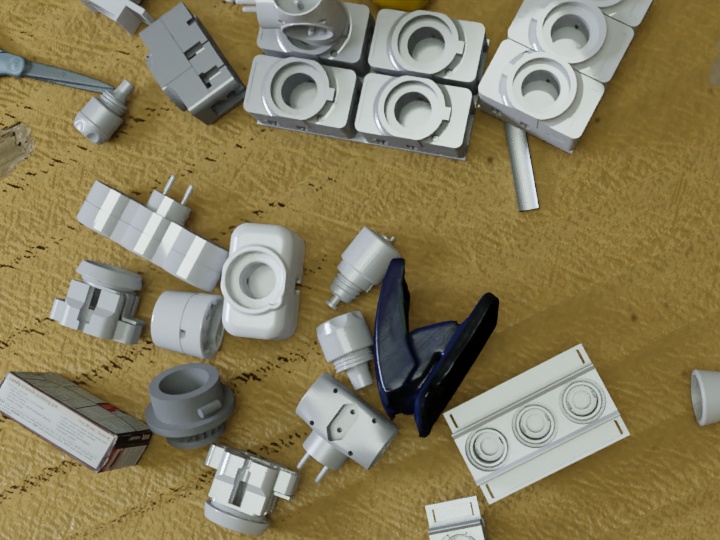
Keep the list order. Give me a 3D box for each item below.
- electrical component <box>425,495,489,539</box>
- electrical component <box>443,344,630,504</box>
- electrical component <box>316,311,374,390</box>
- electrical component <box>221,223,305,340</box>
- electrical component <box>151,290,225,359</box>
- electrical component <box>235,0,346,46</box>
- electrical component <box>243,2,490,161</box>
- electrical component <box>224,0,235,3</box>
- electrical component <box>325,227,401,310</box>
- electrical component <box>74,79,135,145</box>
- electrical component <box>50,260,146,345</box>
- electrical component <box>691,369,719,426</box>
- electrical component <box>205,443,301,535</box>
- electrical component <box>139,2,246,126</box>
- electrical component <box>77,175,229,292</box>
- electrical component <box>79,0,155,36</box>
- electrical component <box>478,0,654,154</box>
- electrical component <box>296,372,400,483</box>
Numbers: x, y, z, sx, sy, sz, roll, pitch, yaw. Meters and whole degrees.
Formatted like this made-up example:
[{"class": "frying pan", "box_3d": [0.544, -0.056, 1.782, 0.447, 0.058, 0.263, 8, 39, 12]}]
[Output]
[{"class": "electrical component", "box_3d": [0.082, 0.222, 0.856, 0.042, 0.064, 0.081, -13, 83, 10]}, {"class": "electrical component", "box_3d": [0.139, 0.121, 0.854, 0.121, 0.063, 0.078, -28, 81, 7]}, {"class": "electrical component", "box_3d": [-0.008, 0.068, 0.895, 0.043, 0.043, 0.062, -23, 83, 8]}, {"class": "electrical component", "box_3d": [-0.082, 0.010, 0.904, 0.054, 0.059, 0.095, 5, 86, 10]}, {"class": "electrical component", "box_3d": [-0.146, 0.045, 0.916, 0.047, 0.055, 0.055, 9, 87, 14]}, {"class": "electrical component", "box_3d": [-0.057, -0.208, 0.846, 0.079, 0.077, 0.044, 2, 85, 11]}, {"class": "electrical component", "box_3d": [0.005, -0.164, 0.903, 0.186, 0.060, 0.105, 11, 87, 11]}, {"class": "electrical component", "box_3d": [-0.117, -0.269, 0.941, 0.045, 0.045, 0.055, 28, 90, 11]}, {"class": "electrical component", "box_3d": [0.000, 0.000, 0.900, 0.040, 0.040, 0.078, 40, 93, 11]}, {"class": "electrical component", "box_3d": [-0.224, -0.142, 0.955, 0.035, 0.035, 0.061, 41, 91, 11]}, {"class": "electrical component", "box_3d": [-0.222, 0.025, 0.929, 0.078, 0.058, 0.057, 18, 91, 11]}, {"class": "electrical component", "box_3d": [0.296, 0.097, 0.840, 0.065, 0.044, 0.044, -5, 84, 5]}, {"class": "electrical component", "box_3d": [-0.095, 0.184, 0.894, 0.078, 0.058, 0.057, 18, 86, 11]}, {"class": "electrical component", "box_3d": [-0.147, -0.176, 0.936, 0.056, 0.050, 0.089, -35, 80, 5]}, {"class": "electrical component", "box_3d": [-0.169, -0.045, 0.928, 0.138, 0.052, 0.073, 28, 90, 11]}, {"class": "electrical component", "box_3d": [-0.211, -0.252, 0.958, 0.081, 0.042, 0.063, 31, 87, 10]}, {"class": "electrical component", "box_3d": [0.169, -0.184, 0.869, 0.089, 0.062, 0.150, 28, 88, 9]}, {"class": "electrical component", "box_3d": [-0.021, 0.139, 0.891, 0.077, 0.043, 0.079, 37, 92, 11]}]
